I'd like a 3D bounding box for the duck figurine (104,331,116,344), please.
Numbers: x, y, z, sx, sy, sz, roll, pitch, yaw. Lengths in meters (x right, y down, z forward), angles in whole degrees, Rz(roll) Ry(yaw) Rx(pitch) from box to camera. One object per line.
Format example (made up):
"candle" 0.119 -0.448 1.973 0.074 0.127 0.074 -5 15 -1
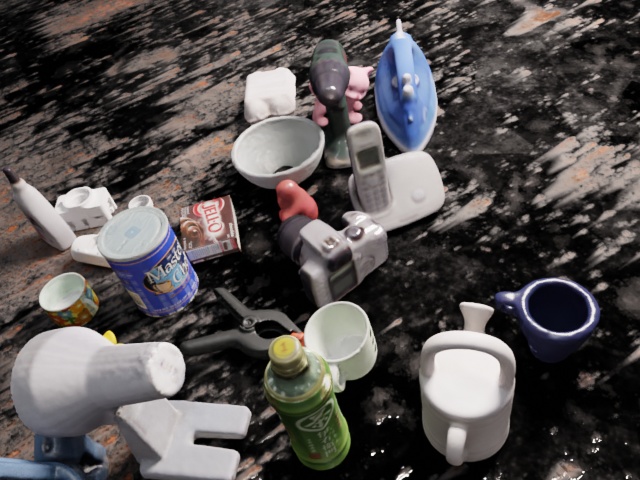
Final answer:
"duck figurine" -0.312 0.169 0.782 0.105 0.086 0.077 -40 52 -22

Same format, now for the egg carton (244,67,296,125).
"egg carton" -0.100 -0.288 1.159 0.107 0.069 0.150 -9 47 5

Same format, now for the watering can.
"watering can" 0.157 0.148 0.621 0.101 0.194 0.172 -10 47 4

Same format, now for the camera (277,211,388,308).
"camera" 0.008 0.003 0.850 0.143 0.101 0.136 -36 51 -19

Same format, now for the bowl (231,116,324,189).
"bowl" -0.068 -0.144 1.018 0.167 0.075 0.167 -6 47 7

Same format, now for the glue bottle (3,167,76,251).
"glue bottle" -0.481 -0.057 0.964 0.078 0.173 0.037 21 56 28

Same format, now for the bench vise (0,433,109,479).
"bench vise" -0.315 0.262 0.607 0.121 0.220 0.206 -26 48 -11

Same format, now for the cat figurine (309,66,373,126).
"cat figurine" 0.041 -0.286 1.093 0.127 0.118 0.067 -5 48 9

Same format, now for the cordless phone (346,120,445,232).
"cordless phone" 0.111 -0.108 0.870 0.147 0.185 0.094 -22 47 -8

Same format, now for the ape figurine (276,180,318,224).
"ape figurine" -0.045 -0.061 0.926 0.076 0.092 0.078 8 51 20

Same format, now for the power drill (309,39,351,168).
"power drill" 0.028 -0.231 0.984 0.075 0.209 0.229 -9 47 5

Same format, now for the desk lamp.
"desk lamp" -0.208 0.185 0.657 0.203 0.214 0.118 -1 48 12

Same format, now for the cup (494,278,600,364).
"cup" 0.271 0.105 0.702 0.117 0.095 0.092 12 52 22

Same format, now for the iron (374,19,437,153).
"iron" 0.158 -0.285 1.049 0.118 0.142 0.258 -7 47 7
